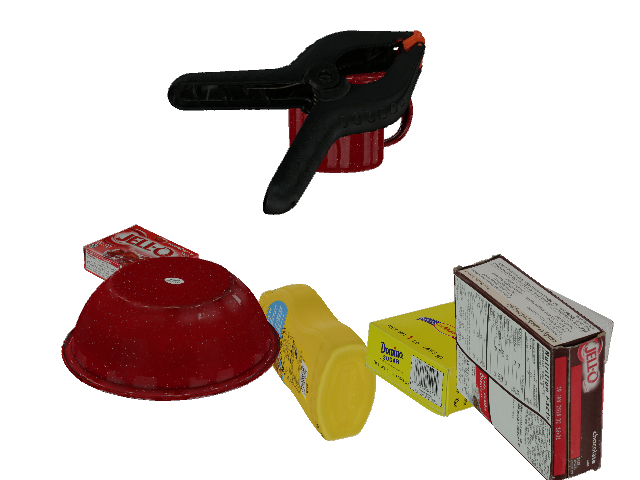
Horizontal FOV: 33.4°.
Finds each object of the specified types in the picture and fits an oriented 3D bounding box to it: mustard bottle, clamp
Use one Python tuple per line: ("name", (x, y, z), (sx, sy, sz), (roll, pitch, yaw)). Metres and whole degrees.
("mustard bottle", (-0.015, 0.094, 0.980), (0.058, 0.096, 0.192), (-9, 26, -22))
("clamp", (0.002, -0.083, 0.676), (0.171, 0.120, 0.039), (-22, -26, -16))

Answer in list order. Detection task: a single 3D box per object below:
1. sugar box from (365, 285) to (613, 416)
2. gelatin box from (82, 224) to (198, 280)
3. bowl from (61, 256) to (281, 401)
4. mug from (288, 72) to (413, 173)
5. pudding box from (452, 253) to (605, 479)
("sugar box", (0.132, 0.079, 0.827), (0.175, 0.048, 0.093), (-14, 27, -33))
("gelatin box", (-0.177, 0.020, 1.049), (0.089, 0.030, 0.073), (24, 32, 29))
("bowl", (-0.109, 0.054, 0.785), (0.162, 0.055, 0.162), (2, 22, -1))
("mug", (0.025, -0.106, 0.918), (0.117, 0.081, 0.093), (-7, 16, -22))
("pudding box", (0.119, 0.071, 0.620), (0.039, 0.090, 0.114), (-14, 27, -20))
